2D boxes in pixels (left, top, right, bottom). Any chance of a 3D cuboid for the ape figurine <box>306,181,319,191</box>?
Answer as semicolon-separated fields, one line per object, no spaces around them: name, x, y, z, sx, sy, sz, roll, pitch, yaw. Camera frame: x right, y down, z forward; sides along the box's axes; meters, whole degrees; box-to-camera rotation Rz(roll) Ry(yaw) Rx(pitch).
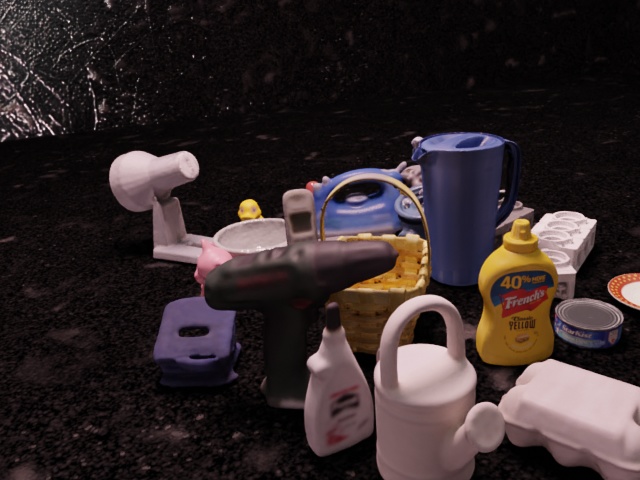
ape figurine;-0.011;-0.088;1.285;0.077;0.092;0.076;1;23;15

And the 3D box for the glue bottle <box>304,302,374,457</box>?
glue bottle;0.017;0.144;0.606;0.078;0.173;0.037;-17;25;-27

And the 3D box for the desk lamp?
desk lamp;-0.304;-0.075;1.152;0.202;0.214;0.118;6;25;25

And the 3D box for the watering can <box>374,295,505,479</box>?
watering can;0.108;0.146;0.556;0.172;0.194;0.101;15;30;40

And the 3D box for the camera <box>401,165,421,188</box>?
camera;0.245;-0.121;1.303;0.142;0.101;0.137;17;30;42

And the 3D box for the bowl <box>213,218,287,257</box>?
bowl;-0.111;0.021;1.063;0.167;0.075;0.167;-4;22;2

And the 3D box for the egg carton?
egg carton;0.268;0.185;0.592;0.149;0.069;0.107;13;28;37

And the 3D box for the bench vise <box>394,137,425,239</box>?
bench vise;0.216;-0.103;1.108;0.121;0.220;0.208;7;25;27

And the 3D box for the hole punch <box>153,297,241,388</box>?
hole punch;-0.162;0.136;0.770;0.108;0.091;0.101;-3;22;4

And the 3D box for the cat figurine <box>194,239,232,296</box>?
cat figurine;-0.175;0.046;0.957;0.067;0.118;0.127;-8;23;-9

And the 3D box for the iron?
iron;0.069;-0.083;1.193;0.258;0.141;0.118;-6;22;-4

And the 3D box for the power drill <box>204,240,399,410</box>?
power drill;-0.019;0.096;0.683;0.229;0.208;0.076;0;23;11

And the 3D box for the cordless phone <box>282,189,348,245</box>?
cordless phone;0.009;0.003;0.935;0.148;0.185;0.094;-10;23;-14

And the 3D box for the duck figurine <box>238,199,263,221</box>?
duck figurine;-0.146;-0.045;1.216;0.077;0.086;0.104;-2;22;6
